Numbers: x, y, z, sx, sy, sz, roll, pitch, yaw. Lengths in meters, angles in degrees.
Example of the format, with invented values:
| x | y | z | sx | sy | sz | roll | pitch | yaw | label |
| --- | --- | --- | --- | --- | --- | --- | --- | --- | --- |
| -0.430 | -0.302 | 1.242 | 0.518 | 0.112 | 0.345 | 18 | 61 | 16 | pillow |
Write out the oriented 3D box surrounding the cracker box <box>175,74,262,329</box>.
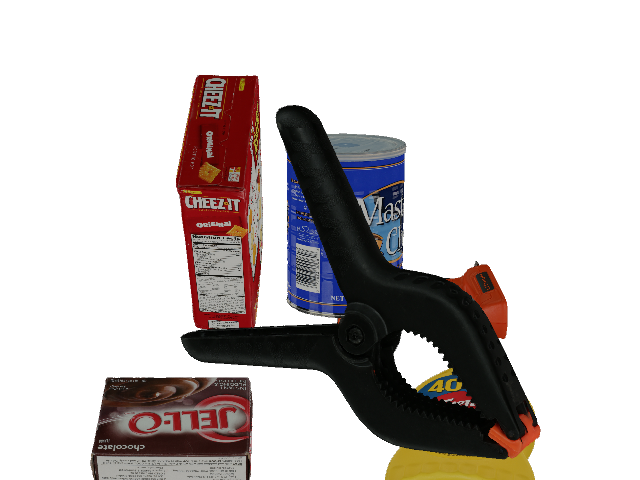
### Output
| x | y | z | sx | sy | sz | roll | pitch | yaw | label |
| --- | --- | --- | --- | --- | --- | --- | --- | --- | --- |
| -0.099 | -0.036 | 1.088 | 0.072 | 0.164 | 0.214 | 1 | -42 | 1 | cracker box |

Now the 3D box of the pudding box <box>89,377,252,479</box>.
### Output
| x | y | z | sx | sy | sz | roll | pitch | yaw | label |
| --- | --- | --- | --- | --- | --- | --- | --- | --- | --- |
| -0.107 | 0.141 | 0.786 | 0.113 | 0.039 | 0.090 | -1 | 28 | -3 | pudding box |

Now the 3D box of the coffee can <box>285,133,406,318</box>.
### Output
| x | y | z | sx | sy | sz | roll | pitch | yaw | label |
| --- | --- | --- | --- | --- | --- | --- | --- | --- | --- |
| 0.021 | -0.015 | 0.920 | 0.103 | 0.140 | 0.103 | 0 | 14 | 0 | coffee can |

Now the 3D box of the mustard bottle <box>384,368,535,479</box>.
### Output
| x | y | z | sx | sy | sz | roll | pitch | yaw | label |
| --- | --- | --- | --- | --- | --- | --- | --- | --- | --- |
| 0.103 | 0.137 | 0.753 | 0.096 | 0.058 | 0.191 | 0 | 21 | 12 | mustard bottle |

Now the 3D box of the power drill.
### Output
| x | y | z | sx | sy | sz | roll | pitch | yaw | label |
| --- | --- | --- | --- | --- | --- | --- | --- | --- | --- |
| 0.111 | 0.081 | 1.204 | 0.187 | 0.057 | 0.184 | -3 | 27 | -3 | power drill |

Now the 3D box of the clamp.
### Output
| x | y | z | sx | sy | sz | roll | pitch | yaw | label |
| --- | --- | --- | --- | --- | --- | --- | --- | --- | --- |
| 0.026 | 0.035 | 0.560 | 0.210 | 0.165 | 0.036 | 29 | 24 | 25 | clamp |
